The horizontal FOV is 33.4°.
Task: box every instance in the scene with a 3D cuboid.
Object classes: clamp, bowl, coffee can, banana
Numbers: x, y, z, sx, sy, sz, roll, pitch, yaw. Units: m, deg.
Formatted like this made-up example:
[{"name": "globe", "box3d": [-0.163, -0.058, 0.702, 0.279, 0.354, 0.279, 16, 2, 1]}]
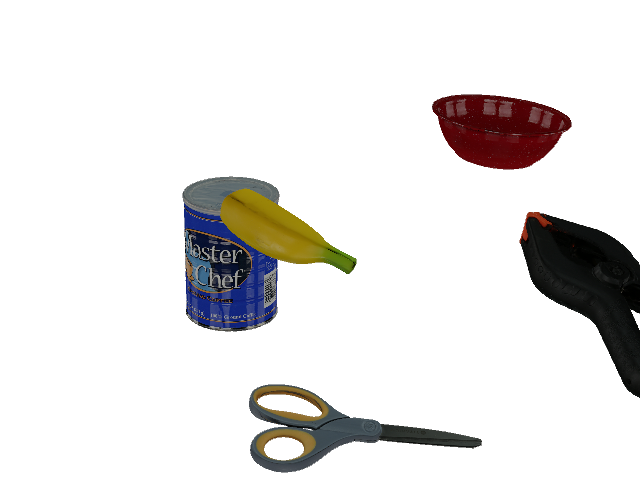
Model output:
[{"name": "clamp", "box3d": [0.212, 0.035, 0.740, 0.120, 0.039, 0.172, -8, 43, -30]}, {"name": "bowl", "box3d": [0.207, -0.123, 1.244, 0.162, 0.055, 0.162, 4, 23, -2]}, {"name": "coffee can", "box3d": [-0.096, 0.013, 1.158, 0.103, 0.140, 0.103, 1, 23, -1]}, {"name": "banana", "box3d": [-0.043, -0.010, 0.814, 0.069, 0.037, 0.198, 38, -3, -26]}]

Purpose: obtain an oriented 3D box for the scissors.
[{"name": "scissors", "box3d": [0.029, 0.173, 0.902, 0.202, 0.016, 0.096, 16, 43, 12]}]
